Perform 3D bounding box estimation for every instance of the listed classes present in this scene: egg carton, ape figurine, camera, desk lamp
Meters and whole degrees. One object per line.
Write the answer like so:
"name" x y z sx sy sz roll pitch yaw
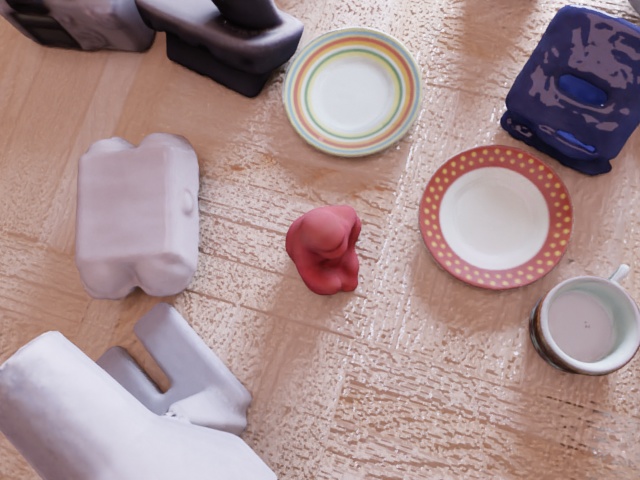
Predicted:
"egg carton" -0.160 -0.022 0.511 0.107 0.069 0.150 -6 77 6
"ape figurine" 0.004 0.002 0.474 0.076 0.092 0.078 36 84 13
"camera" -0.238 -0.270 0.561 0.143 0.101 0.137 8 78 9
"desk lamp" -0.121 0.138 0.396 0.118 0.214 0.203 -45 76 -4

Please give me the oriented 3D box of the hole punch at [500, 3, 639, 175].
"hole punch" 0.220 -0.122 0.477 0.108 0.091 0.101 31 83 13

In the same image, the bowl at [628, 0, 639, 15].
"bowl" 0.332 -0.241 0.499 0.167 0.075 0.167 -1 77 7

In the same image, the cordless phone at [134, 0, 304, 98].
"cordless phone" -0.099 -0.216 0.488 0.147 0.185 0.094 23 81 12
